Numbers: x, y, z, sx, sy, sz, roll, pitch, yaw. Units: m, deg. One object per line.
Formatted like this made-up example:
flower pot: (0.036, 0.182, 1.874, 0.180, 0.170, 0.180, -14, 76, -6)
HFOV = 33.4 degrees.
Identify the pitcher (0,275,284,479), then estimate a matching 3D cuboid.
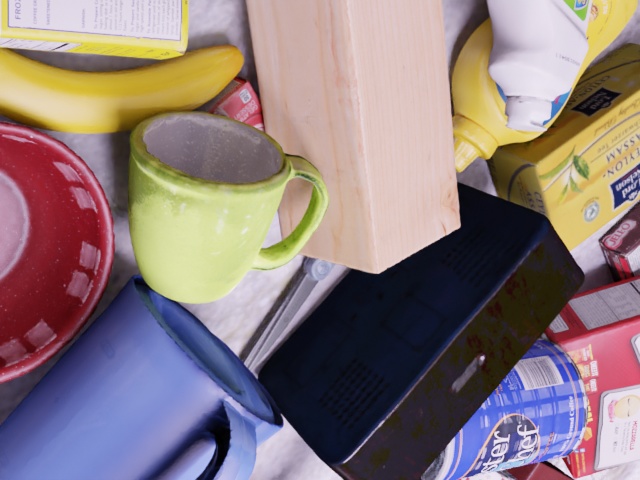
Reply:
pitcher: (-0.145, 0.153, 0.657, 0.243, 0.145, 0.149, -45, 172, 1)

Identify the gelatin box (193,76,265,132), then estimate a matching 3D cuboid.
gelatin box: (-0.068, -0.053, 0.702, 0.089, 0.030, 0.073, -41, 127, -13)

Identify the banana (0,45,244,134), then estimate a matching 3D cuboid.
banana: (-0.134, -0.096, 0.634, 0.197, 0.037, 0.070, 5, 107, -35)

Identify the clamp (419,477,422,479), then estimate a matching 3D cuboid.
clamp: (-0.019, 0.235, 0.831, 0.210, 0.036, 0.164, -25, 164, -4)

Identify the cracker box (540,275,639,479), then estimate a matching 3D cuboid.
cracker box: (0.309, 0.108, 0.959, 0.213, 0.072, 0.164, -17, 121, -3)

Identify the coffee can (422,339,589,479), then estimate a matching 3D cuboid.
coffee can: (0.130, 0.138, 0.868, 0.140, 0.103, 0.103, -5, 113, -29)

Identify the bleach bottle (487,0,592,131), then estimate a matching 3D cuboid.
bleach bottle: (0.147, -0.201, 0.716, 0.102, 0.068, 0.251, 6, 90, -43)

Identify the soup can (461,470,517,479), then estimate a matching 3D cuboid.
soup can: (0.117, 0.233, 0.929, 0.068, 0.069, 0.102, 35, 88, -39)

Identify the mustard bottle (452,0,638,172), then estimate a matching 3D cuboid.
mustard bottle: (0.153, -0.132, 0.799, 0.096, 0.058, 0.191, 38, 87, -37)

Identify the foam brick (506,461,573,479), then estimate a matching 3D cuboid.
foam brick: (0.190, 0.223, 0.984, 0.078, 0.053, 0.051, 32, 90, -40)

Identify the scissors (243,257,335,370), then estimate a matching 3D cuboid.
scissors: (-0.005, 0.001, 0.777, 0.201, 0.016, 0.096, -43, 126, -12)

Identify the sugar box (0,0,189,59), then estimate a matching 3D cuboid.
sugar box: (-0.158, -0.151, 0.577, 0.175, 0.048, 0.093, -1, 91, -31)

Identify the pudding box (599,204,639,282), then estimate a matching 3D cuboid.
pudding box: (0.317, 0.004, 0.982, 0.113, 0.039, 0.090, -39, 128, -10)

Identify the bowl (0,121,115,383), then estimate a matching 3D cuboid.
bowl: (-0.204, 0.003, 0.618, 0.161, 0.055, 0.162, -14, 117, -29)

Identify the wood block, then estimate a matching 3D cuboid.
wood block: (0.022, -0.096, 0.683, 0.090, 0.090, 0.206, -27, 119, -40)
